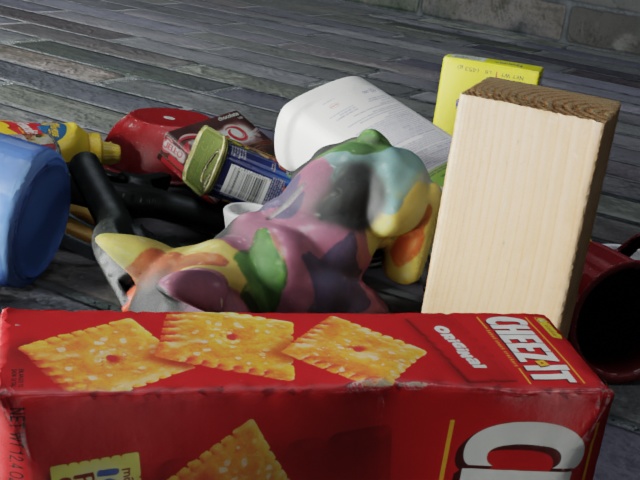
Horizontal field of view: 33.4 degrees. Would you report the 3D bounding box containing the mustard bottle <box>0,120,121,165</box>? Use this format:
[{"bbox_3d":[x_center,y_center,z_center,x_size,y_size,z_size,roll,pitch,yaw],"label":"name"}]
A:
[{"bbox_3d":[-0.292,-0.088,1.048,0.191,0.058,0.096,1,19,-20],"label":"mustard bottle"}]

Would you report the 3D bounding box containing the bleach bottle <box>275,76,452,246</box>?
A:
[{"bbox_3d":[0.083,-0.038,0.816,0.102,0.068,0.251,-29,50,-33],"label":"bleach bottle"}]

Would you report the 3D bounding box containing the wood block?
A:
[{"bbox_3d":[0.126,0.007,0.698,0.091,0.206,0.090,14,20,18],"label":"wood block"}]

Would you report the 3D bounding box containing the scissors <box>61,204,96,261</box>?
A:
[{"bbox_3d":[-0.253,-0.041,0.899,0.202,0.016,0.096,32,13,11],"label":"scissors"}]

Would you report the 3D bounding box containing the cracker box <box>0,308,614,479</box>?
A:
[{"bbox_3d":[-0.013,0.112,0.402,0.213,0.164,0.072,2,22,-14],"label":"cracker box"}]

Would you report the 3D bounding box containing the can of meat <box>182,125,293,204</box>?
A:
[{"bbox_3d":[-0.069,-0.058,0.965,0.083,0.057,0.102,21,5,-22],"label":"can of meat"}]

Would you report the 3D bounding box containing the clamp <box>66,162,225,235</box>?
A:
[{"bbox_3d":[-0.169,-0.042,0.947,0.209,0.036,0.165,10,10,-40],"label":"clamp"}]

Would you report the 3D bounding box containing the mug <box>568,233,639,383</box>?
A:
[{"bbox_3d":[0.217,0.039,0.794,0.093,0.117,0.081,37,4,-20],"label":"mug"}]

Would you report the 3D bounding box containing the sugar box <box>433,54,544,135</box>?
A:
[{"bbox_3d":[0.151,-0.084,1.023,0.093,0.176,0.048,12,17,14],"label":"sugar box"}]

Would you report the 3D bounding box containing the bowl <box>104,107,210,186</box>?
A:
[{"bbox_3d":[-0.163,-0.107,1.159,0.162,0.055,0.162,6,19,-2],"label":"bowl"}]

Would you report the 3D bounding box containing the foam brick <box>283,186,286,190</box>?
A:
[{"bbox_3d":[-0.006,0.001,0.868,0.051,0.078,0.053,4,21,-14],"label":"foam brick"}]

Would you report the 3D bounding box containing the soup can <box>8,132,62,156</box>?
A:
[{"bbox_3d":[-0.288,-0.059,0.949,0.102,0.068,0.069,-8,24,-36],"label":"soup can"}]

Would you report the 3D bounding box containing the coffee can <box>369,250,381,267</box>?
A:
[{"bbox_3d":[0.028,-0.047,0.983,0.102,0.103,0.140,2,20,-16],"label":"coffee can"}]

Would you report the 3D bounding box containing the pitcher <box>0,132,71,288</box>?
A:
[{"bbox_3d":[-0.322,-0.035,0.799,0.243,0.149,0.145,14,3,8],"label":"pitcher"}]

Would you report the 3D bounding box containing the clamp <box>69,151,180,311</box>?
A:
[{"bbox_3d":[-0.137,0.010,0.813,0.120,0.039,0.171,39,16,-38],"label":"clamp"}]

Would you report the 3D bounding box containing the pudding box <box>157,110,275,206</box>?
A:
[{"bbox_3d":[-0.094,-0.082,1.077,0.090,0.039,0.113,42,35,17],"label":"pudding box"}]
